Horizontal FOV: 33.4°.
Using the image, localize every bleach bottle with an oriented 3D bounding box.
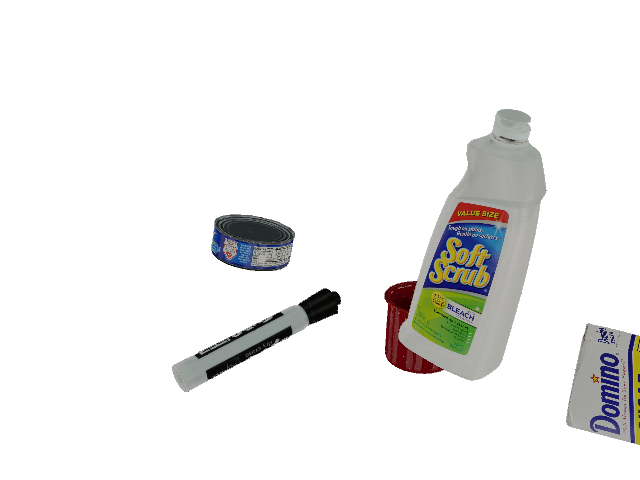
[{"bbox_3d":[0.140,-0.001,0.960,0.103,0.251,0.067,29,36,31],"label":"bleach bottle"}]

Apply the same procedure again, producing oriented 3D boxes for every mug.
[{"bbox_3d":[0.131,0.103,1.255,0.117,0.081,0.093,0,22,-7],"label":"mug"}]

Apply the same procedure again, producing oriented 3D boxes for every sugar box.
[{"bbox_3d":[0.315,0.141,0.951,0.176,0.093,0.048,11,23,15],"label":"sugar box"}]

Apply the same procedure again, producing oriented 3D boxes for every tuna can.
[{"bbox_3d":[-0.072,0.002,1.127,0.086,0.034,0.086,10,18,-3],"label":"tuna can"}]

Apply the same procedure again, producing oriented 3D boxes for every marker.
[{"bbox_3d":[-0.038,0.062,0.686,0.121,0.020,0.020,-26,11,-23],"label":"marker"}]
